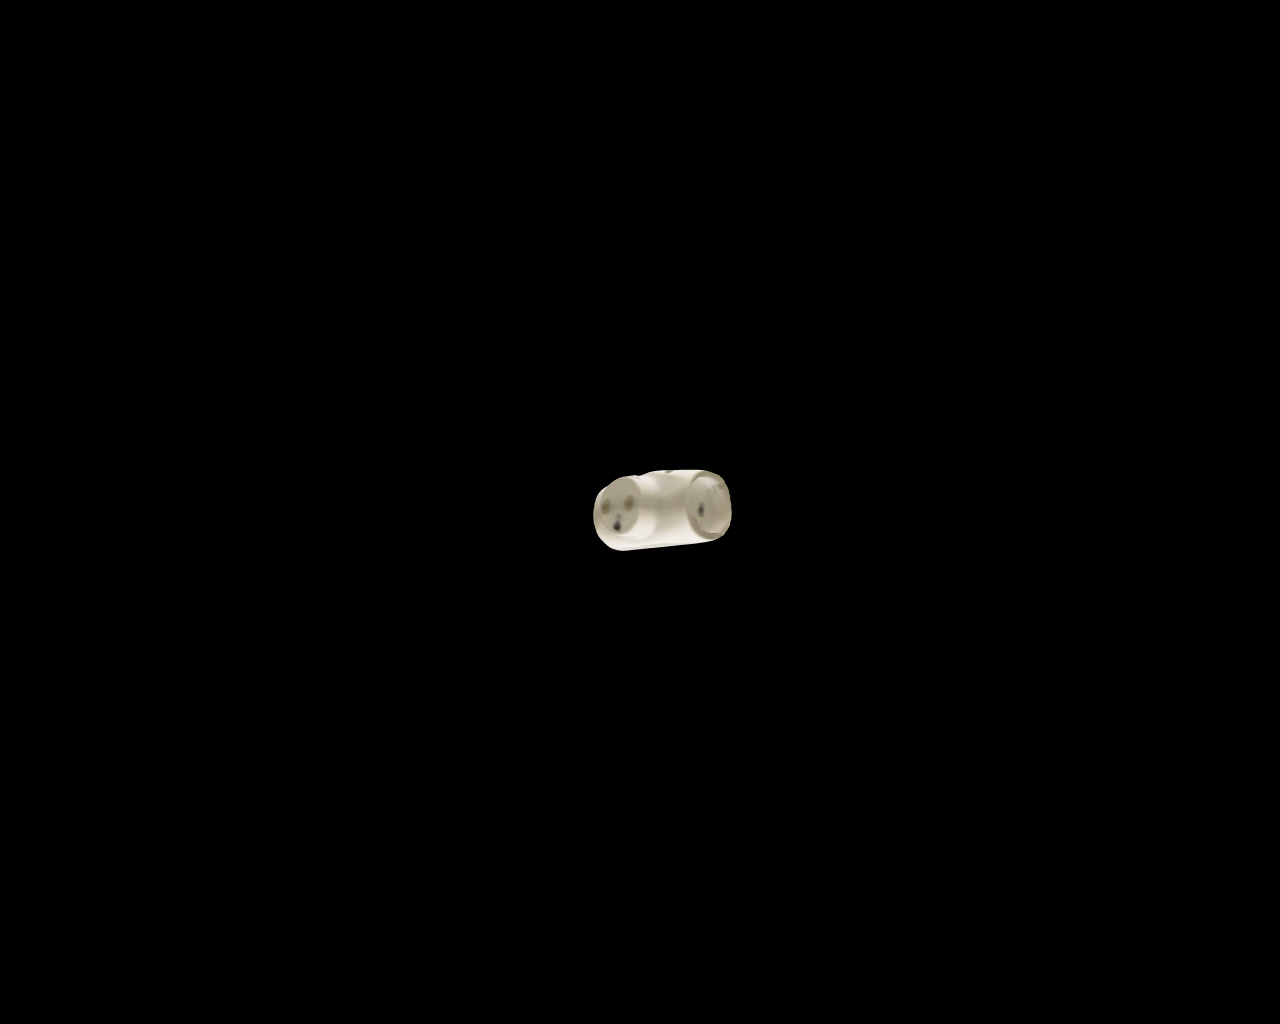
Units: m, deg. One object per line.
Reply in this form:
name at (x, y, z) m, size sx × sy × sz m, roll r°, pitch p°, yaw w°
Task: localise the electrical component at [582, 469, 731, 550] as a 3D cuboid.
electrical component at (0.001, -0.003, 0.650) m, size 0.077 × 0.043 × 0.079 m, roll -8°, pitch -11°, yaw 43°
